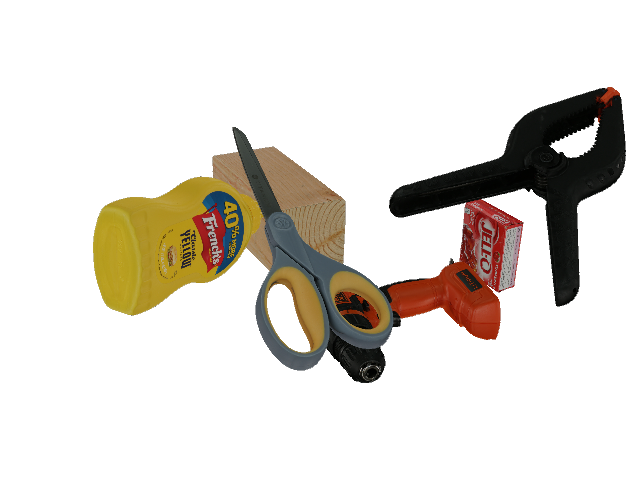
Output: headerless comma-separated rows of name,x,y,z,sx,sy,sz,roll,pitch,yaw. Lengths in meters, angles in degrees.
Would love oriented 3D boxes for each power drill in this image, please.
power drill,0.088,0.080,1.114,0.187,0.057,0.184,-6,28,-15

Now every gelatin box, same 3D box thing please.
gelatin box,0.200,0.005,1.260,0.030,0.089,0.073,-15,32,-29

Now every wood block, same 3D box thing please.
wood block,-0.055,-0.039,1.322,0.090,0.090,0.206,-10,26,-24

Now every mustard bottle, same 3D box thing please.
mustard bottle,-0.115,-0.006,0.956,0.058,0.096,0.191,13,22,33

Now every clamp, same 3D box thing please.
clamp,0.181,-0.045,0.834,0.209,0.036,0.165,-38,56,-22

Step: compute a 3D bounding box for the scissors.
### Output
scissors,-0.007,0.000,0.698,0.096,0.202,0.016,7,-43,-15
